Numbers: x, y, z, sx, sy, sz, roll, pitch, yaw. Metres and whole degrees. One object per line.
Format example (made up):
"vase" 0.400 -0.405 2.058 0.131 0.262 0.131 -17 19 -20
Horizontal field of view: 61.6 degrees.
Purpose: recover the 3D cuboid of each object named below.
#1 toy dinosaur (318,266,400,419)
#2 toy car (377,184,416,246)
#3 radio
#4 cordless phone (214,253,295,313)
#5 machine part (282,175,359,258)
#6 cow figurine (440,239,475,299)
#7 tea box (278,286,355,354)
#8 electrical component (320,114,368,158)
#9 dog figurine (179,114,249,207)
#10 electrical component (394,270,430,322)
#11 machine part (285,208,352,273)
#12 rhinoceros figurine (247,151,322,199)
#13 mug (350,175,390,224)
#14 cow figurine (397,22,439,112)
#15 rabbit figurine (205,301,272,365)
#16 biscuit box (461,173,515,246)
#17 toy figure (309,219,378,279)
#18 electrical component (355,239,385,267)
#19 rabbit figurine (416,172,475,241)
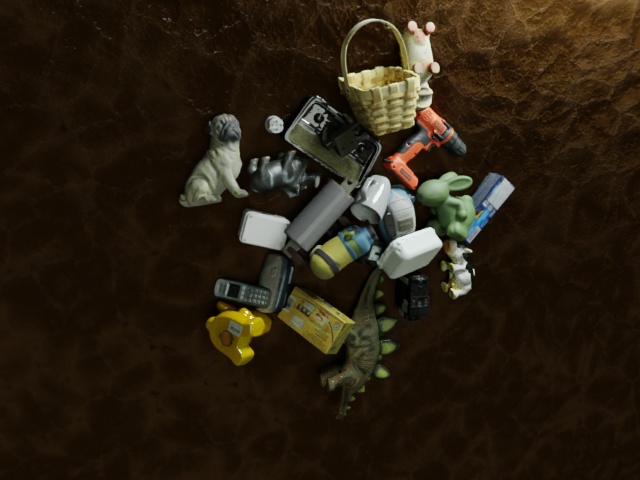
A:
"toy dinosaur" 0.110 0.262 1.441 0.198 0.105 0.470 7 98 -25
"toy car" 0.197 -0.056 1.374 0.109 0.103 0.161 -14 107 -11
"radio" 0.031 -0.237 1.289 0.229 0.073 0.131 31 95 -22
"cordless phone" -0.163 0.097 1.329 0.184 0.088 0.146 11 85 9
"machine part" -0.003 -0.058 1.270 0.079 0.079 0.243 41 94 -22
"cow figurine" 0.386 0.070 1.481 0.098 0.068 0.167 -13 112 -18
"tea box" -0.010 0.200 1.350 0.098 0.170 0.068 -58 154 6
"electrical component" 0.052 -0.238 1.236 0.102 0.045 0.078 -39 139 0
"dog figurine" -0.252 -0.179 1.224 0.172 0.121 0.190 -15 95 -15
"electrical component" 0.245 0.148 1.437 0.058 0.115 0.134 -2 106 -11
"machine part" -0.003 -0.004 1.356 0.179 0.056 0.179 -4 107 -14
"rhinoceros figurine" -0.079 -0.152 1.259 0.190 0.073 0.112 -10 95 -36
"mug" 0.126 -0.111 1.306 0.107 0.081 0.109 -63 145 -27
"cow figurine" 0.227 -0.405 1.287 0.085 0.127 0.194 -9 93 -14
"rabbit figurine" -0.193 0.217 1.322 0.163 0.173 0.121 15 103 26
"biscuit box" 0.433 -0.083 1.454 0.059 0.063 0.202 38 93 -23
"toy figure" 0.055 0.024 1.298 0.180 0.089 0.082 -30 106 3
"electrical component" 0.133 0.028 1.392 0.119 0.048 0.074 5 105 -57
"rabbit figurine" 0.326 -0.099 1.379 0.170 0.121 0.159 37 90 -31
